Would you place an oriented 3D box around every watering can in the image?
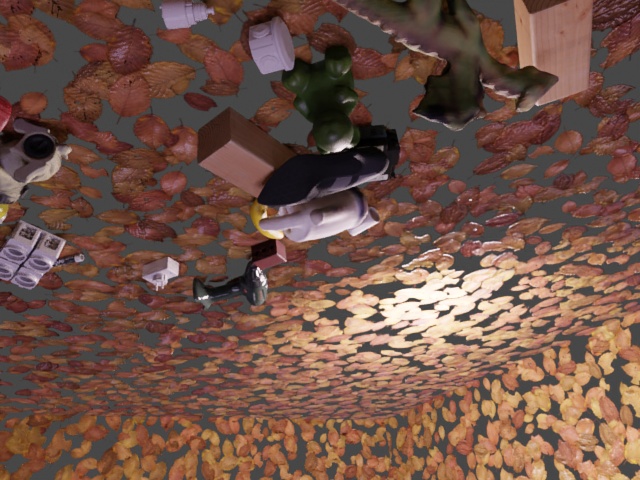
[{"bbox_3d":[0.003,-0.054,1.072,0.226,0.103,0.347,-15,-174,-24],"label":"watering can"}]

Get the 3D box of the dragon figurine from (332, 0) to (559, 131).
[{"bbox_3d":[0.162,-0.270,0.743,0.410,0.248,0.120,2,151,-19],"label":"dragon figurine"}]
